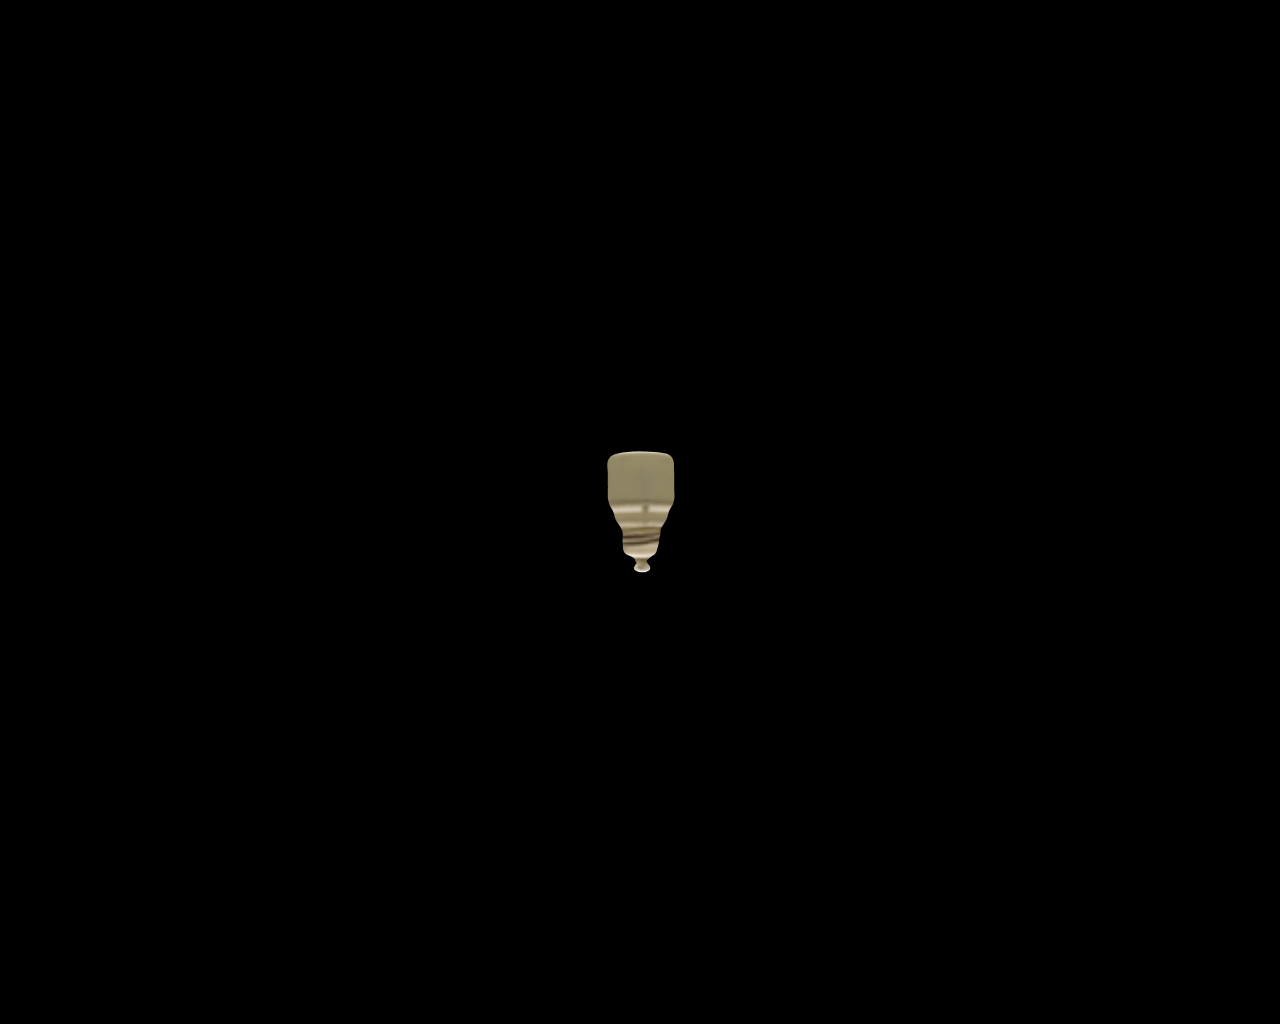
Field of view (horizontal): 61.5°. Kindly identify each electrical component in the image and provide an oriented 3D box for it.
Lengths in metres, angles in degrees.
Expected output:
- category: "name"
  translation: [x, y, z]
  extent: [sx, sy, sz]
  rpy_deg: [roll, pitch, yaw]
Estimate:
- category: "electrical component"
  translation: [0.001, -0.003, 0.650]
  extent: [0.040, 0.078, 0.040]
  rpy_deg: [0, -2, 0]
